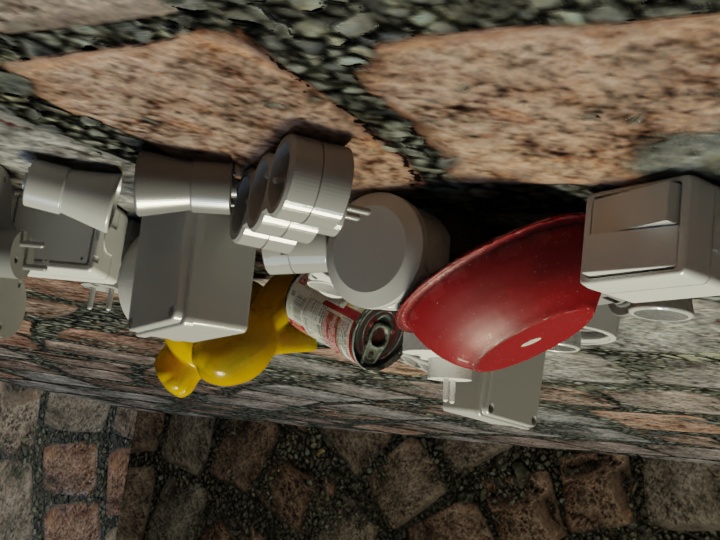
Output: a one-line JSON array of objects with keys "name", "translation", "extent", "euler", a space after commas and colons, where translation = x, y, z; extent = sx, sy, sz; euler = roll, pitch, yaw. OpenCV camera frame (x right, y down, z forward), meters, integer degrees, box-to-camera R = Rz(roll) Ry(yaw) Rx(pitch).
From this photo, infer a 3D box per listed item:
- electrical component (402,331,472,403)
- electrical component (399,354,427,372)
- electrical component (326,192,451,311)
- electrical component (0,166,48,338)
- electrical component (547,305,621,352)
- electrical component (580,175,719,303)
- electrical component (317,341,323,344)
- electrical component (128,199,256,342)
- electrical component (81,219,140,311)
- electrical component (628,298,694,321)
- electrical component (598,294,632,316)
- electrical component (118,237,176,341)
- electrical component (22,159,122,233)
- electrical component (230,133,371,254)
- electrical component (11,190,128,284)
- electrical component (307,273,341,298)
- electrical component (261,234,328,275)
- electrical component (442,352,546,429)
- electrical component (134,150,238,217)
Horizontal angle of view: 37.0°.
[{"name": "electrical component", "translation": [0.075, 0.073, 0.887], "extent": [0.052, 0.073, 0.138], "euler": [-1, 169, 21]}, {"name": "electrical component", "translation": [0.056, 0.048, 0.993], "extent": [0.083, 0.075, 0.047], "euler": [21, 168, 19]}, {"name": "electrical component", "translation": [0.021, -0.011, 0.747], "extent": [0.080, 0.080, 0.051], "euler": [-2, 170, 36]}, {"name": "electrical component", "translation": [-0.271, -0.013, 0.811], "extent": [0.074, 0.138, 0.052], "euler": [5, -156, 11]}, {"name": "electrical component", "translation": [0.170, 0.037, 0.916], "extent": [0.108, 0.060, 0.108], "euler": [7, 168, 2]}, {"name": "electrical component", "translation": [0.177, -0.017, 0.660], "extent": [0.061, 0.061, 0.096], "euler": [16, 165, -35]}, {"name": "electrical component", "translation": [-0.035, 0.058, 1.166], "extent": [0.077, 0.047, 0.066], "euler": [0, 165, 32]}, {"name": "electrical component", "translation": [-0.121, -0.006, 0.785], "extent": [0.056, 0.108, 0.109], "euler": [11, 167, -28]}, {"name": "electrical component", "translation": [-0.220, -0.002, 0.932], "extent": [0.066, 0.076, 0.047], "euler": [3, 167, 20]}, {"name": "electrical component", "translation": [0.213, 0.005, 0.756], "extent": [0.045, 0.055, 0.045], "euler": [7, 168, 2]}, {"name": "electrical component", "translation": [0.189, 0.007, 0.805], "extent": [0.055, 0.048, 0.066], "euler": [21, 163, -22]}, {"name": "electrical component", "translation": [-0.155, 0.010, 0.912], "extent": [0.064, 0.099, 0.099], "euler": [7, 169, 33]}, {"name": "electrical component", "translation": [-0.208, -0.056, 0.770], "extent": [0.065, 0.044, 0.044], "euler": [14, 167, -9]}, {"name": "electrical component", "translation": [-0.030, -0.043, 0.692], "extent": [0.074, 0.052, 0.138], "euler": [12, 167, -20]}, {"name": "electrical component", "translation": [-0.245, -0.025, 0.876], "extent": [0.096, 0.061, 0.061], "euler": [5, 167, 11]}, {"name": "electrical component", "translation": [0.000, 0.000, 0.876], "extent": [0.079, 0.044, 0.077], "euler": [15, 167, -1]}, {"name": "electrical component", "translation": [-0.042, -0.024, 0.784], "extent": [0.047, 0.055, 0.055], "euler": [1, 167, 11]}, {"name": "electrical component", "translation": [0.144, 0.106, 1.136], "extent": [0.056, 0.108, 0.109], "euler": [1, 166, 39]}, {"name": "electrical component", "translation": [-0.114, -0.056, 0.714], "extent": [0.065, 0.044, 0.044], "euler": [3, 168, -3]}]
